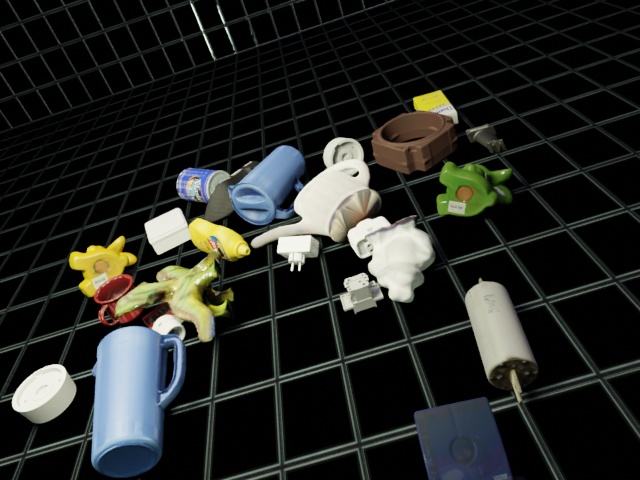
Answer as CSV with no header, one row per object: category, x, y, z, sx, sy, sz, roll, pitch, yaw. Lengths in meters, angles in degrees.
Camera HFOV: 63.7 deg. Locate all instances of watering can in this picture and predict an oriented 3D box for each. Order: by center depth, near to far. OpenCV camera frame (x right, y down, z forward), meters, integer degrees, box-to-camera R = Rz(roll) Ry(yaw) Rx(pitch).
watering can,0.004,-0.063,1.254,0.350,0.102,0.227,-44,41,-9

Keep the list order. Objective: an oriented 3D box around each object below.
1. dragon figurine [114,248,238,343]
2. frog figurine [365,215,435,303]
dragon figurine,-0.308,0.129,1.079,0.243,0.121,0.415,-15,17,2
frog figurine,0.168,0.049,1.039,0.137,0.120,0.162,-13,70,-4
